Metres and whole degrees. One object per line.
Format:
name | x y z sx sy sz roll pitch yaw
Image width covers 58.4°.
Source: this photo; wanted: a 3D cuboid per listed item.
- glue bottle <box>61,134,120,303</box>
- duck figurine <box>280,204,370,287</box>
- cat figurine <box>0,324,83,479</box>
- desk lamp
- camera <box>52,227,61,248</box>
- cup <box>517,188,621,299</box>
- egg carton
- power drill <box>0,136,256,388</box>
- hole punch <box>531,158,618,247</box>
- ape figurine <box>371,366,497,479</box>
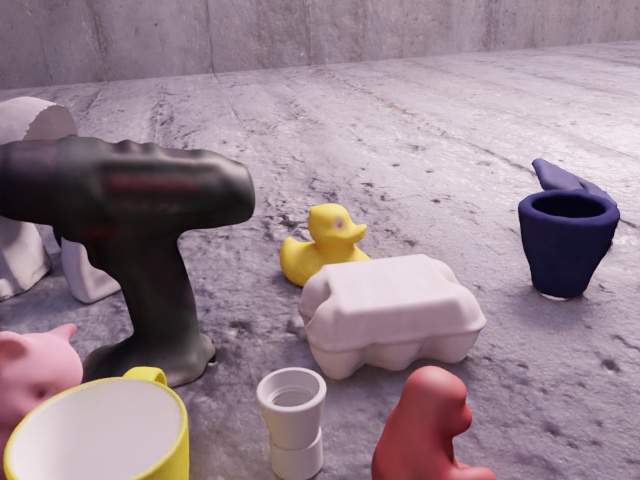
glue bottle | -0.238 -0.025 0.597 0.037 0.173 0.078 14 29 33
duck figurine | 0.006 0.002 0.616 0.104 0.086 0.078 5 25 18
cat figurine | -0.201 0.109 0.359 0.128 0.118 0.067 -24 32 -39
desk lamp | -0.358 -0.048 0.612 0.203 0.214 0.118 0 24 7
camera | -0.271 -0.039 0.723 0.142 0.101 0.137 13 29 32
cup | 0.247 0.003 0.576 0.091 0.095 0.118 12 28 30
egg carton | 0.058 0.063 0.493 0.150 0.069 0.107 -7 24 -9
power drill | -0.160 0.018 0.448 0.230 0.208 0.075 -13 26 -21
hole punch | 0.304 -0.050 0.693 0.101 0.091 0.109 2 24 11
ape figurine | 0.068 0.118 0.341 0.076 0.092 0.077 -3 24 -1
